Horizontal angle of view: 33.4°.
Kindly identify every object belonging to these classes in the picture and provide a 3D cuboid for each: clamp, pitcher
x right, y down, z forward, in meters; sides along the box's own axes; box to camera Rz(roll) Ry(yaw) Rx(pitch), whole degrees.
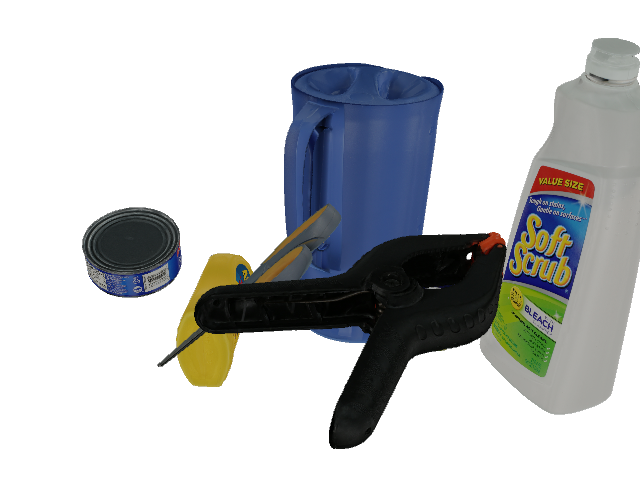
[{"bbox_3d":[0.036,0.041,0.534,0.171,0.039,0.120,-18,45,-24],"label":"clamp"},{"bbox_3d":[0.030,-0.030,0.966,0.149,0.243,0.145,-2,24,-11],"label":"pitcher"}]

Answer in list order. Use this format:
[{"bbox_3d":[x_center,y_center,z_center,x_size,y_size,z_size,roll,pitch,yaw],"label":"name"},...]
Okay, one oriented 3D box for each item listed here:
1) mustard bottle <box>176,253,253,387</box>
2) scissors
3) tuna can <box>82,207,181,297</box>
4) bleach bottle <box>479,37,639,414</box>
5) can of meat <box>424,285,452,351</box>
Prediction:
[{"bbox_3d":[-0.108,0.069,1.165,0.058,0.096,0.191,1,28,7],"label":"mustard bottle"},{"bbox_3d":[-0.060,0.049,0.758,0.202,0.016,0.096,-43,10,19],"label":"scissors"},{"bbox_3d":[-0.166,0.011,0.949,0.086,0.034,0.086,0,43,0],"label":"tuna can"},{"bbox_3d":[0.166,-0.012,0.699,0.068,0.251,0.103,-13,34,-23],"label":"bleach bottle"},{"bbox_3d":[0.109,0.063,1.151,0.057,0.084,0.102,6,14,-19],"label":"can of meat"}]
